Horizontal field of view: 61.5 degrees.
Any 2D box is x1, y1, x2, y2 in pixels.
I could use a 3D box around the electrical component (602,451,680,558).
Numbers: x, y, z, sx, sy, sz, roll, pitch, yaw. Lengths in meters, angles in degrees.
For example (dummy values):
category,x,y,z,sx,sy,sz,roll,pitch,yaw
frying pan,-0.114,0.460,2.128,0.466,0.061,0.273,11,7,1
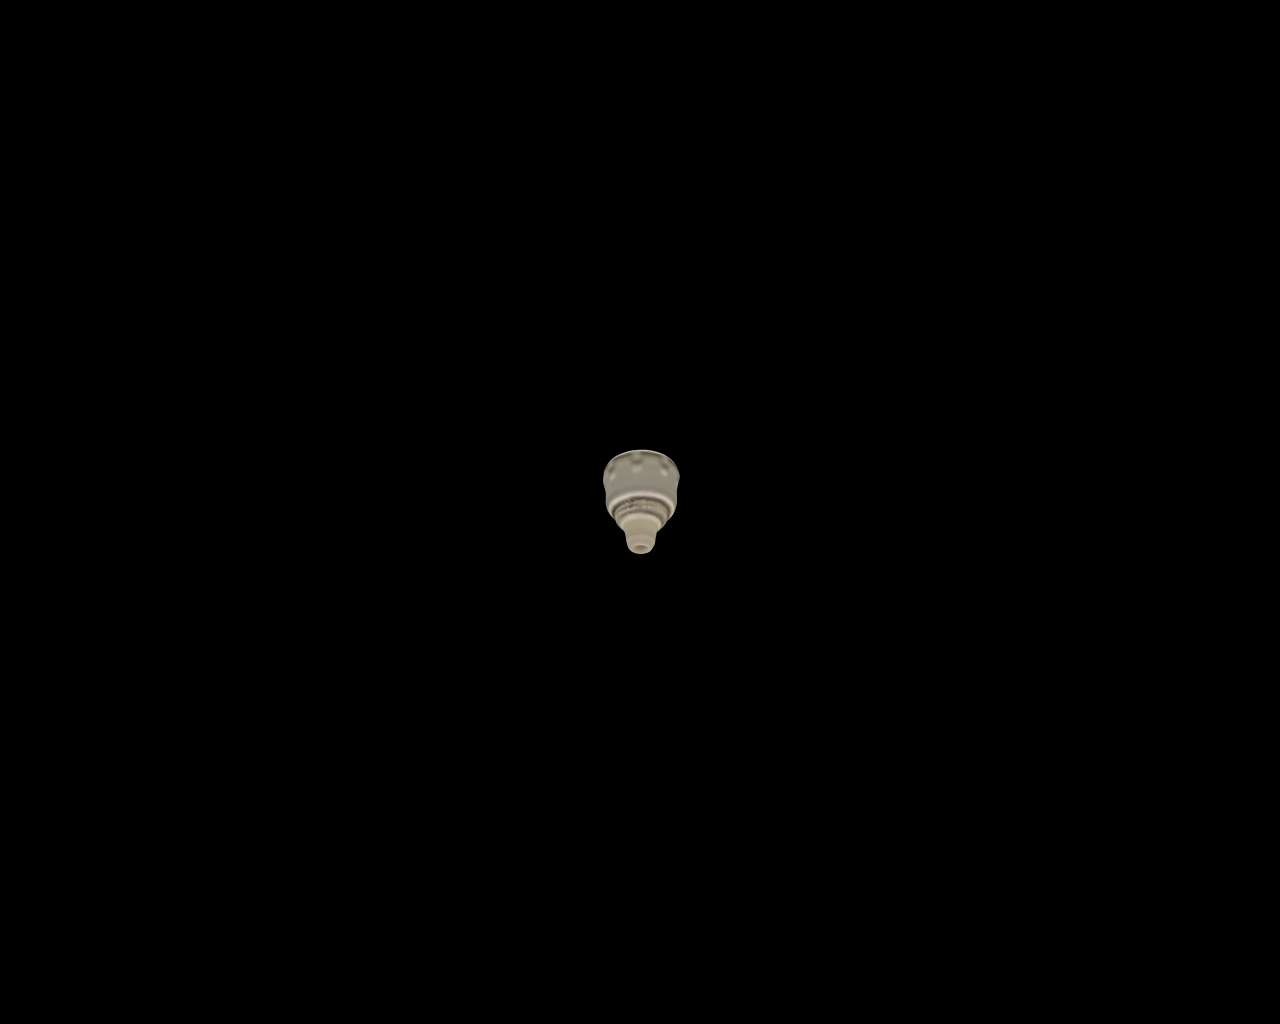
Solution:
category,x,y,z,sx,sy,sz,roll,pitch,yaw
electrical component,0.001,-0.003,0.650,0.048,0.062,0.048,0,-34,0
